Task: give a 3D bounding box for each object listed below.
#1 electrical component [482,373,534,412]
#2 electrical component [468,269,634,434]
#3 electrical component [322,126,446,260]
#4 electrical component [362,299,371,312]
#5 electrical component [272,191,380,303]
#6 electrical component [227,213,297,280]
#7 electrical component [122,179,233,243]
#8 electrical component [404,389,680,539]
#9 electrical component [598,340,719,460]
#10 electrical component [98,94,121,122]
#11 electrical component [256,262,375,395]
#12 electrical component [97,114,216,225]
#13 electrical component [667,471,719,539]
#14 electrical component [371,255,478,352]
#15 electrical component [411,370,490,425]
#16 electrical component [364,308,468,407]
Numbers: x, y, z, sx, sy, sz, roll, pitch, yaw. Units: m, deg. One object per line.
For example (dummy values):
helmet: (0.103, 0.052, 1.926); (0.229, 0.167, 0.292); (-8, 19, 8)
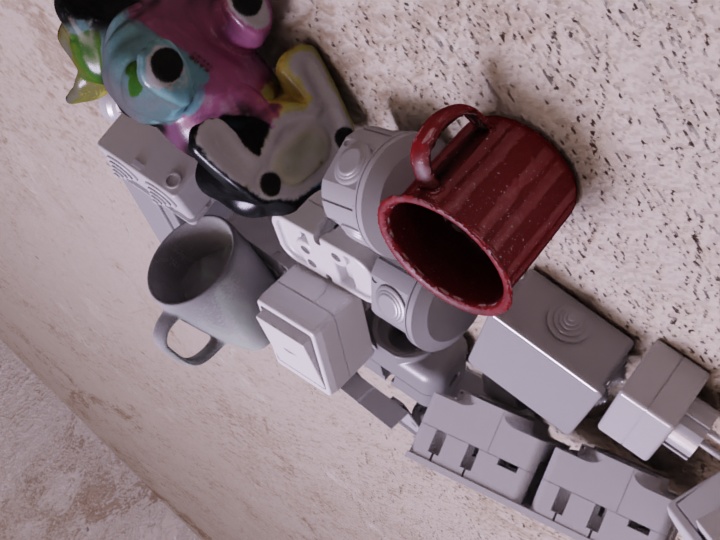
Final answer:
electrical component: (0.125, 0.084, 0.794); (0.062, 0.043, 0.043); (24, 151, 34)
electrical component: (0.129, 0.055, 0.728); (0.100, 0.048, 0.099); (37, 157, 13)
electrical component: (0.020, -0.050, 0.677); (0.051, 0.080, 0.080); (24, 152, 48)
electrical component: (0.000, 0.000, 0.838); (0.055, 0.047, 0.055); (34, 156, 17)
electrical component: (-0.008, -0.027, 0.785); (0.095, 0.059, 0.053); (29, 155, 28)
electrical component: (-0.065, -0.012, 0.908); (0.078, 0.057, 0.113); (34, 156, 19)
electrical component: (-0.142, -0.065, 0.912); (0.057, 0.078, 0.113); (29, 154, 36)
electrical component: (0.142, 0.149, 0.790); (0.186, 0.060, 0.105); (23, 178, 24)
electrical component: (0.202, 0.095, 0.684); (0.077, 0.047, 0.065); (35, 157, 16)
electrical component: (-0.190, -0.140, 0.904); (0.046, 0.040, 0.040); (19, 149, 32)
electrical component: (-0.034, 0.050, 0.828); (0.062, 0.061, 0.096); (29, 150, 32)
electrical component: (-0.139, -0.098, 0.822); (0.100, 0.099, 0.048); (33, 169, 20)
electrical component: (0.248, 0.152, 0.661); (0.061, 0.096, 0.061); (55, -177, -29)
electrical component: (0.049, 0.011, 0.740); (0.051, 0.080, 0.080); (31, 156, 37)
electrical component: (0.095, 0.129, 0.927); (0.099, 0.064, 0.099); (25, 140, 24)
electrical component: (0.038, 0.060, 0.875); (0.095, 0.053, 0.059); (33, 156, 20)
